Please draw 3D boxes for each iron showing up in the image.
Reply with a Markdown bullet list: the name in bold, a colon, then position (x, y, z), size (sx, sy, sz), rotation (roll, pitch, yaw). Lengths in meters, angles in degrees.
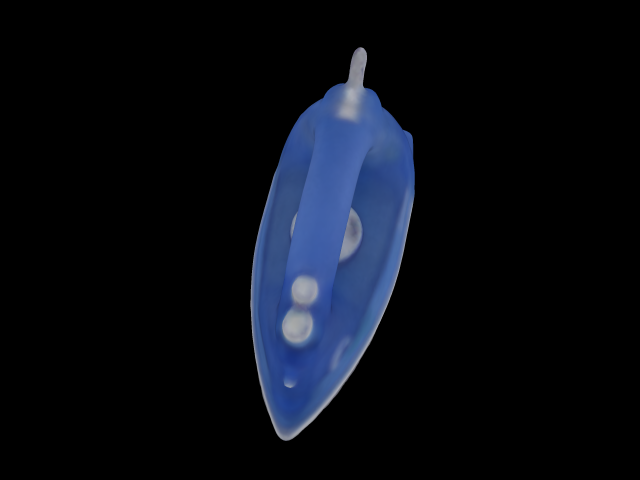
- **iron**: position (0.004, 0.001, 0.400), size (0.118, 0.141, 0.258), rotation (11, 66, 5)
